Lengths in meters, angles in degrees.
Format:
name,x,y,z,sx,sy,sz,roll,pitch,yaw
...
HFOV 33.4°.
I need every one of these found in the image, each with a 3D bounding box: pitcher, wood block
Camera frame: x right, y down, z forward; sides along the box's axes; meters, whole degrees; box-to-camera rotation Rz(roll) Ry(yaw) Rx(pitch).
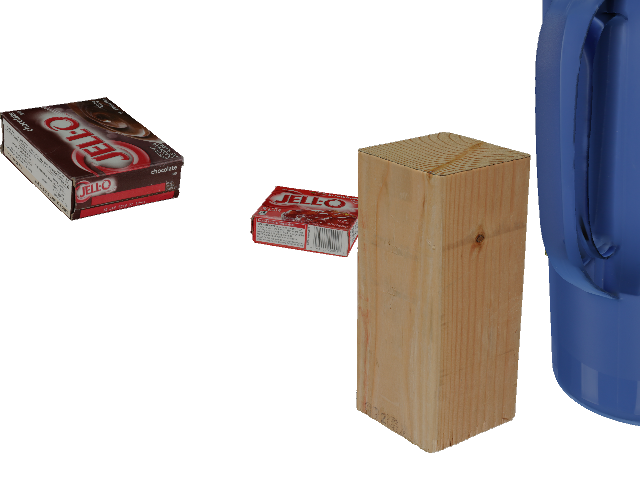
name,x,y,z,sx,sy,sz,roll,pitch,yaw
pitcher,0.166,-0.030,0.529,0.149,0.243,0.145,-3,21,-1
wood block,0.087,0.035,0.780,0.090,0.206,0.090,-14,24,-35

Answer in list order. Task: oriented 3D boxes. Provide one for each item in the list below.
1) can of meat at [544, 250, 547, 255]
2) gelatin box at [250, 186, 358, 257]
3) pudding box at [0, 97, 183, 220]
name,x,y,z,sx,sy,sz,roll,pitch,yaw
can of meat,0.239,-0.021,0.891,0.084,0.057,0.102,14,45,15
gelatin box,-0.009,-0.019,0.948,0.089,0.030,0.073,9,26,13
pudding box,-0.168,-0.062,0.776,0.089,0.039,0.114,-15,37,-39
